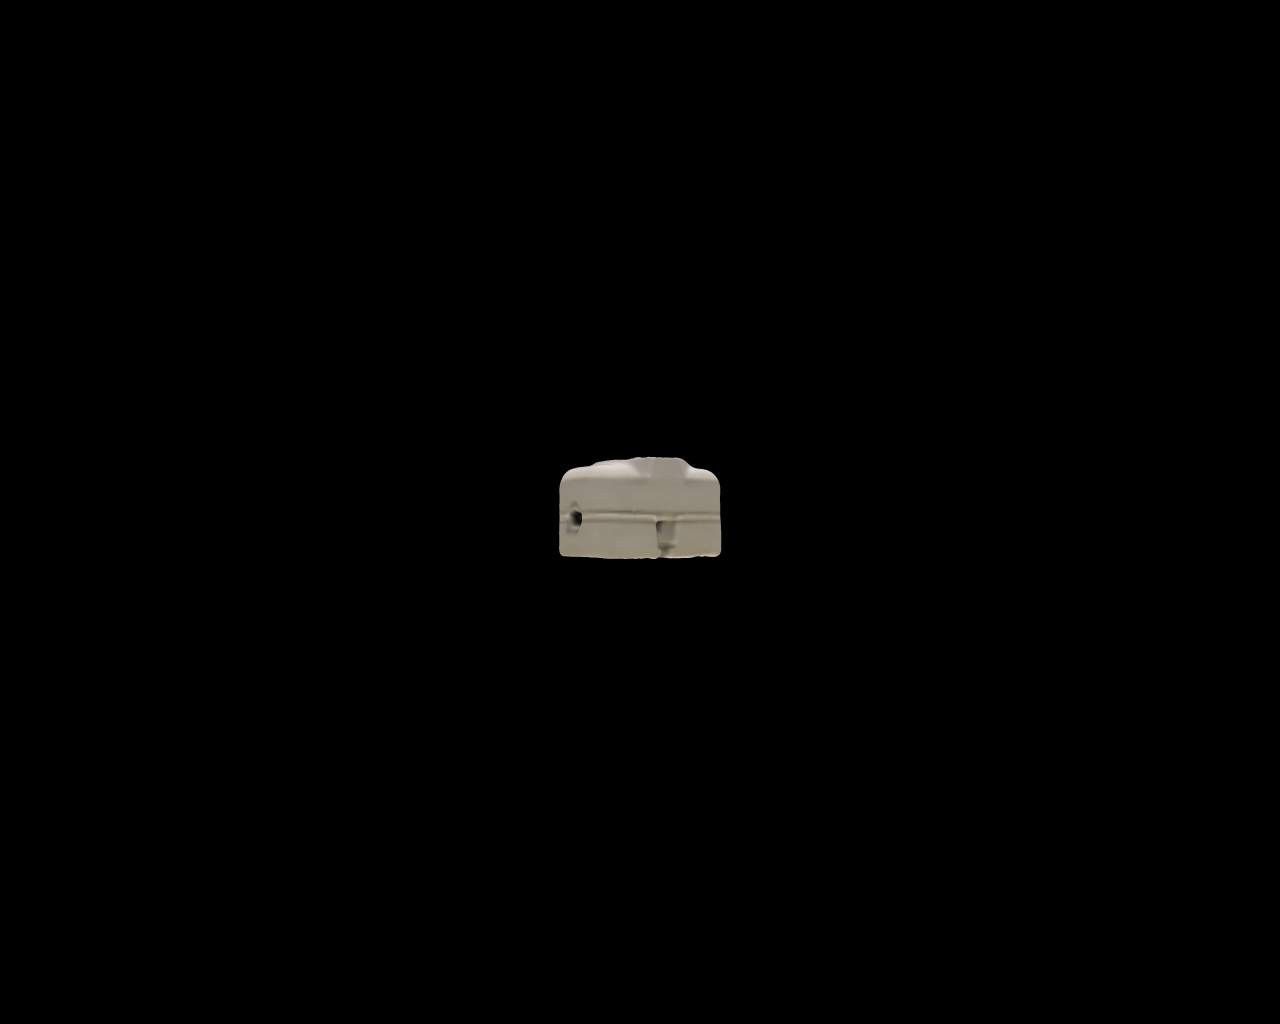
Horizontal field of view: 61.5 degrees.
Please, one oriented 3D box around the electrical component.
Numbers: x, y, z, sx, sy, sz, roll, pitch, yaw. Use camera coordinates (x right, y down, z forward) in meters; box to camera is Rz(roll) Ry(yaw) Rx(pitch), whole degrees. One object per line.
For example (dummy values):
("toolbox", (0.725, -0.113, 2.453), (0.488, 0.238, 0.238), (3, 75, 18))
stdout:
("electrical component", (0.001, -0.003, 0.650), (0.095, 0.059, 0.053), (1, -2, -34))
